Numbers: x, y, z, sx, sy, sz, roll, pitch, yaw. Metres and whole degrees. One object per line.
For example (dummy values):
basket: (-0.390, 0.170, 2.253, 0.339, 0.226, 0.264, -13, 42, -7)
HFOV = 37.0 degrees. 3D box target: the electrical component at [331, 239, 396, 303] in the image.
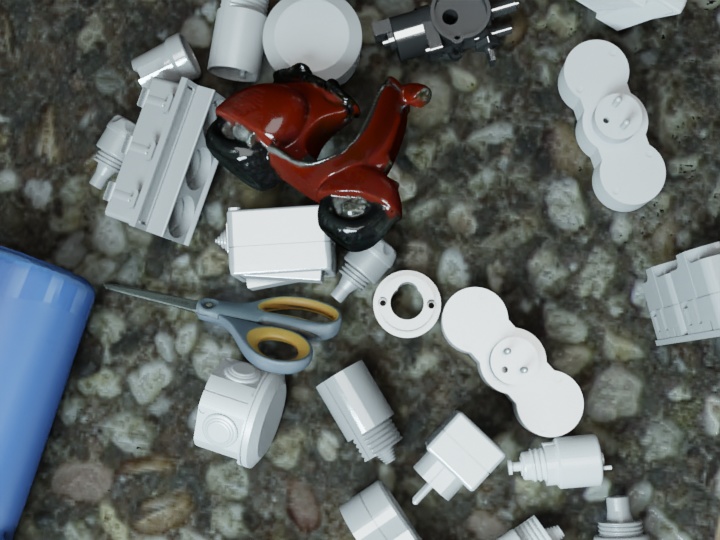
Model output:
electrical component: (0.000, 0.000, 0.872, 0.035, 0.035, 0.061, 41, 89, 6)

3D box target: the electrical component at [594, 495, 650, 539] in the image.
electrical component: (0.203, 0.207, 0.836, 0.043, 0.043, 0.062, -4, 83, 2)

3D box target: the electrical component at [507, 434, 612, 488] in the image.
electrical component: (0.156, 0.152, 0.846, 0.078, 0.040, 0.040, -5, 84, 2)

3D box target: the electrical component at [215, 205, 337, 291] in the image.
electrical component: (-0.068, -0.017, 0.863, 0.096, 0.061, 0.061, -4, 84, 2)

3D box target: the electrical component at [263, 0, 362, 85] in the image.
electrical component: (-0.038, -0.185, 0.885, 0.080, 0.051, 0.080, 0, 84, 3)

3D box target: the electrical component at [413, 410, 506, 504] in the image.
electrical component: (0.067, 0.151, 0.828, 0.047, 0.083, 0.075, 43, 87, 6)

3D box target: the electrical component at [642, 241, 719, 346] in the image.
electrical component: (0.280, 0.010, 0.781, 0.105, 0.186, 0.060, -15, 84, 1)

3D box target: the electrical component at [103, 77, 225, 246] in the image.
electrical component: (-0.154, -0.089, 0.868, 0.063, 0.079, 0.121, 18, 88, 21)

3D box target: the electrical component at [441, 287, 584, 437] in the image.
electrical component: (0.119, 0.071, 0.839, 0.052, 0.073, 0.138, -41, 84, -2)

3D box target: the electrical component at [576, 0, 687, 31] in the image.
electrical component: (0.213, -0.232, 0.861, 0.062, 0.096, 0.061, 23, 85, -25)

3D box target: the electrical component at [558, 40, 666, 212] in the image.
electrical component: (0.203, -0.118, 0.855, 0.052, 0.073, 0.138, -18, 83, 1)

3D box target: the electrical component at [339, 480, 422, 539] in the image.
electrical component: (0.023, 0.241, 0.836, 0.074, 0.052, 0.138, -34, 84, -1)

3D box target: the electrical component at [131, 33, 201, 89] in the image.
electrical component: (-0.162, -0.170, 0.896, 0.046, 0.040, 0.040, -25, 83, 5)

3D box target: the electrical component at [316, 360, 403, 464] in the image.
electrical component: (0.004, 0.117, 0.855, 0.043, 0.043, 0.081, -31, 84, -1)

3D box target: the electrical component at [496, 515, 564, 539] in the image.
electrical component: (0.123, 0.225, 0.838, 0.081, 0.043, 0.043, -34, 84, -1)

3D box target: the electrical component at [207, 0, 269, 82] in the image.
electrical component: (-0.099, -0.202, 0.893, 0.043, 0.043, 0.081, 9, 84, 4)

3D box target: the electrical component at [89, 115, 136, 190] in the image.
electrical component: (-0.204, -0.095, 0.892, 0.035, 0.035, 0.061, 31, 89, 5)

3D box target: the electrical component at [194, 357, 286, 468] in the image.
electrical component: (-0.092, 0.110, 0.843, 0.051, 0.080, 0.080, 17, 85, 10)
